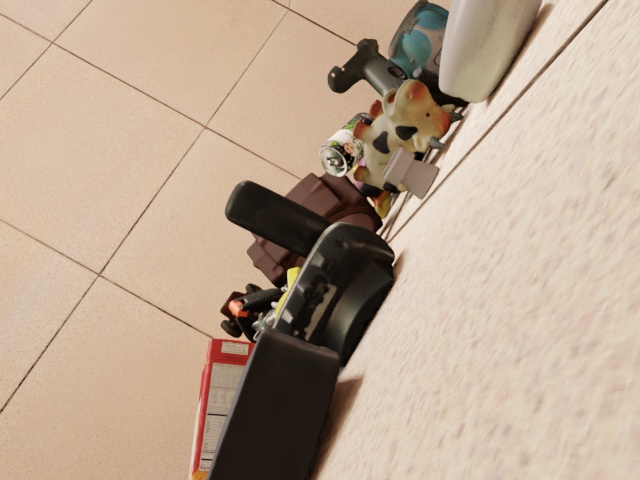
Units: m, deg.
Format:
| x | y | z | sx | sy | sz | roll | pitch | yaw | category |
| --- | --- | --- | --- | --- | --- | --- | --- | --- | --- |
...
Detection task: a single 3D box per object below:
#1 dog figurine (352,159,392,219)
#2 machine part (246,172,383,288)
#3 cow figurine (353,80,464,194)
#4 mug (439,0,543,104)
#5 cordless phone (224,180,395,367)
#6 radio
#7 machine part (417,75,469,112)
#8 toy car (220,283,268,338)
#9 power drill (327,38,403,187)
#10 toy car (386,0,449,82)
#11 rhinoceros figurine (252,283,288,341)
| x | y | z | sx | sy | sz | roll | pitch | yaw | category |
| --- | --- | --- | --- | --- | --- | --- | --- | --- | --- |
| 0.111 | -0.119 | 1.085 | 0.219 | 0.108 | 0.191 | -64 | 2 | -38 | dog figurine |
| -0.002 | -0.003 | 0.876 | 0.201 | 0.087 | 0.200 | -43 | -28 | 3 | machine part |
| 0.113 | -0.133 | 0.726 | 0.085 | 0.127 | 0.194 | -55 | -18 | -25 | cow figurine |
| 0.158 | -0.198 | 0.541 | 0.109 | 0.081 | 0.107 | -73 | 1 | -65 | mug |
| -0.028 | 0.032 | 0.552 | 0.146 | 0.184 | 0.089 | -61 | 4 | 14 | cordless phone |
| -0.047 | 0.162 | 0.491 | 0.229 | 0.073 | 0.131 | 121 | 170 | -70 | radio |
| 0.166 | -0.189 | 0.738 | 0.139 | 0.084 | 0.039 | 51 | -138 | -80 | machine part |
| -0.075 | 0.142 | 0.894 | 0.089 | 0.202 | 0.053 | -53 | 38 | 5 | toy car |
| 0.107 | -0.226 | 0.892 | 0.232 | 0.207 | 0.086 | -47 | -27 | 2 | power drill |
| 0.172 | -0.248 | 0.756 | 0.109 | 0.103 | 0.161 | -54 | -38 | 1 | toy car |
| -0.046 | 0.147 | 0.765 | 0.073 | 0.112 | 0.190 | -55 | -14 | -63 | rhinoceros figurine |
